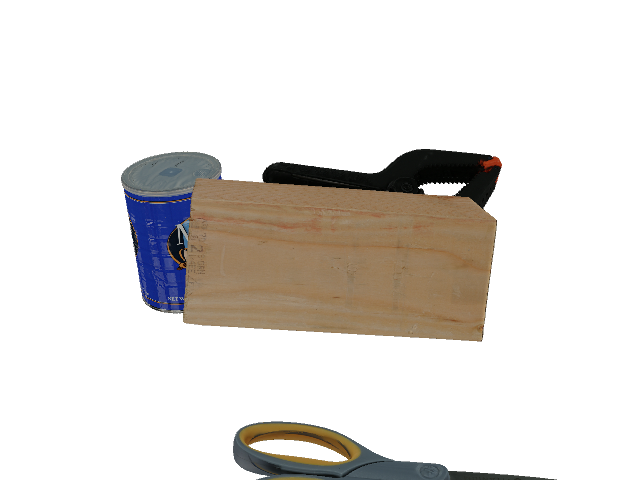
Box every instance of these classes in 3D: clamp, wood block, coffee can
[{"bbox_3d":[0.073,-0.025,0.930,0.209,0.165,0.036,-13,-38,-18],"label":"clamp"},{"bbox_3d":[0.009,0.013,0.760,0.206,0.090,0.091,4,11,-5],"label":"wood block"},{"bbox_3d":[-0.147,-0.009,1.119,0.103,0.140,0.103,-4,27,2],"label":"coffee can"}]

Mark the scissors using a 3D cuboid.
[{"bbox_3d":[0.043,0.132,0.541,0.202,0.016,0.096,10,26,18],"label":"scissors"}]
